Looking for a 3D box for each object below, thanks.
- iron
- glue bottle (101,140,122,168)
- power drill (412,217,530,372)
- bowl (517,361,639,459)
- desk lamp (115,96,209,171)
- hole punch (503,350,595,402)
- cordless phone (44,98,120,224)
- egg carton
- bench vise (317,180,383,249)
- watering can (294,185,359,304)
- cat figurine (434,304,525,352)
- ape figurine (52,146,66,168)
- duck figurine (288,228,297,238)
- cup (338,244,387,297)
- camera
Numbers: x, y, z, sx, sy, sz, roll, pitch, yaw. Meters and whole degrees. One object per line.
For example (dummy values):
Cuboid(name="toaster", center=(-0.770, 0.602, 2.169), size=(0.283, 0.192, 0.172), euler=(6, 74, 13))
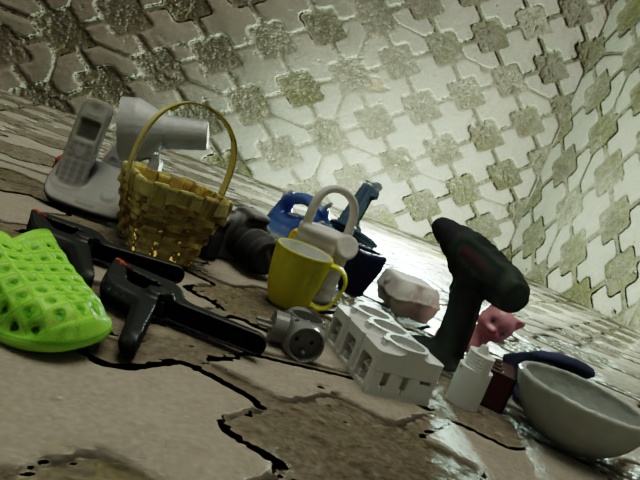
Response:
Cuboid(name="iron", center=(-0.059, -0.055, 1.376), size=(0.119, 0.141, 0.257), euler=(14, 10, -39))
Cuboid(name="glue bottle", center=(-0.409, -0.179, 1.192), size=(0.078, 0.173, 0.037), euler=(21, 8, -1))
Cuboid(name="power drill", center=(0.210, 0.085, 0.880), size=(0.076, 0.208, 0.229), euler=(17, 9, -29))
Cuboid(name="bowl", center=(0.320, 0.223, 0.721), size=(0.167, 0.075, 0.167), euler=(21, 8, -3))
Cuboid(name="desk lamp", center=(-0.310, -0.151, 1.109), size=(0.203, 0.213, 0.118), euler=(19, 8, -13))
Cuboid(name="hole punch", center=(0.331, 0.199, 0.853), size=(0.109, 0.091, 0.101), euler=(19, 8, -11))
Cuboid(name="cordless phone", center=(-0.357, -0.130, 0.949), size=(0.148, 0.185, 0.094), euler=(20, 8, -9))
Cuboid(name="egg carton", center=(0.170, 0.108, 1.132), size=(0.107, 0.069, 0.150), euler=(19, 8, -15))
Cuboid(name="bench vise", center=(0.069, -0.029, 1.245), size=(0.121, 0.220, 0.208), euler=(23, 8, 18))
Cuboid(name="watering can", center=(0.011, 0.004, 0.964), size=(0.101, 0.194, 0.172), euler=(13, 11, -47))
Cuboid(name="cat figurine", center=(0.280, 0.144, 0.992), size=(0.127, 0.118, 0.067), euler=(25, 9, 29))
Cuboid(name="ape figurine", center=(-0.494, -0.163, 1.154), size=(0.076, 0.092, 0.078), euler=(26, 9, 32))
Cuboid(name="duck figurine", center=(-0.052, 0.017, 1.108), size=(0.077, 0.086, 0.105), euler=(26, 9, 33))
Cuboid(name="cup", center=(0.077, 0.060, 1.119), size=(0.091, 0.095, 0.118), euler=(24, 8, 19))
Cuboid(name="camera", center=(-0.131, -0.003, 0.985), size=(0.144, 0.101, 0.136), euler=(14, 10, -39))
